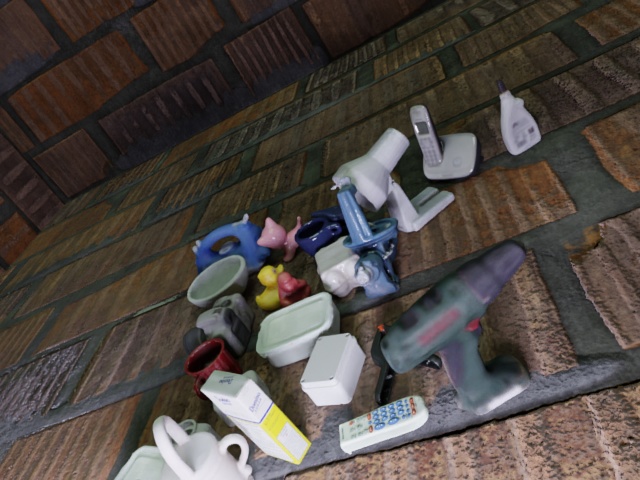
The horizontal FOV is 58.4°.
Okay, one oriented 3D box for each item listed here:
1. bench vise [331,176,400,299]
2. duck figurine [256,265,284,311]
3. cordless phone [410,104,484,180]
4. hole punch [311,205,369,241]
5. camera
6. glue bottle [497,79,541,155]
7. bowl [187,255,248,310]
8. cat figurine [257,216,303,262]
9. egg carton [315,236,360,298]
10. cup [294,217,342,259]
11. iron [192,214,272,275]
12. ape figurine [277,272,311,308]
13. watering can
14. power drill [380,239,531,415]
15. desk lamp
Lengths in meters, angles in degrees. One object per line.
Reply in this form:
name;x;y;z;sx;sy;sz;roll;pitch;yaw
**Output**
bench vise;0.096;-0.011;1.119;0.121;0.220;0.207;-28;27;9
duck figurine;-0.110;0.101;1.299;0.105;0.086;0.077;-41;28;-16
cordless phone;0.286;-0.232;1.325;0.147;0.185;0.094;-1;40;45
hole punch;0.047;-0.056;1.389;0.101;0.091;0.108;-46;30;-25
camera;-0.231;0.193;1.258;0.136;0.101;0.143;-22;29;20
glue bottle;0.426;-0.278;1.265;0.078;0.173;0.037;-32;27;1
bowl;-0.239;0.119;1.419;0.167;0.075;0.167;-25;28;15
cat figurine;-0.089;-0.011;1.429;0.127;0.118;0.067;-29;27;7
egg carton;0.047;0.055;1.229;0.107;0.069;0.150;-30;27;5
cup;0.012;0.005;1.320;0.117;0.095;0.092;-16;31;29
iron;-0.250;0.026;1.510;0.257;0.142;0.118;-22;29;20
ape figurine;-0.062;0.108;1.231;0.078;0.092;0.076;-40;28;-14
watering can;-0.195;0.346;0.862;0.173;0.194;0.100;-44;29;-21
power drill;0.206;0.131;0.781;0.229;0.209;0.075;-32;27;1
desk lamp;0.155;-0.120;1.246;0.203;0.214;0.117;-39;28;-12
